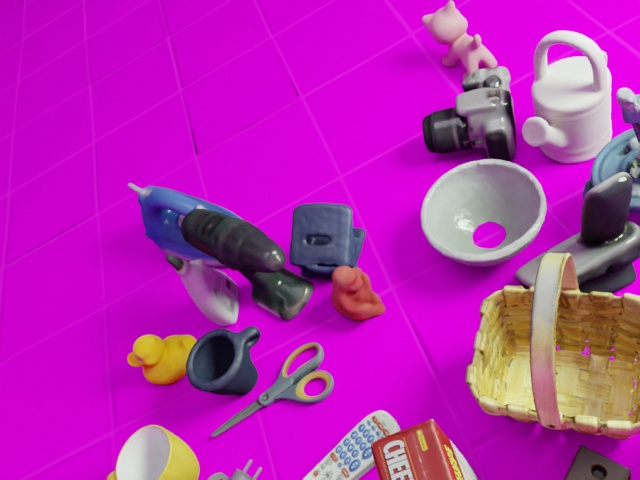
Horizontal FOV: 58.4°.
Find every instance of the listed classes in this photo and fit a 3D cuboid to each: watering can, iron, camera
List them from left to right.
[{"bbox_3d":[-0.215,-0.037,0.986,0.257,0.142,0.119,15,66,33],"label":"iron"},{"bbox_3d":[0.230,-0.196,0.894,0.136,0.101,0.143,-7,56,23],"label":"camera"},{"bbox_3d":[0.339,-0.195,0.777,0.100,0.195,0.173,5,61,29],"label":"watering can"}]

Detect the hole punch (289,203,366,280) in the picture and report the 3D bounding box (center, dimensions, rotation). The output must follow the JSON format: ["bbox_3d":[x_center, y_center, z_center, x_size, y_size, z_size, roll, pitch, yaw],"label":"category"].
[{"bbox_3d":[0.008,0.003,0.879,0.108,0.091,0.101,1,60,27],"label":"hole punch"}]

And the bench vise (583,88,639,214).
[{"bbox_3d":[0.415,-0.108,0.663,0.207,0.220,0.121,-14,54,18],"label":"bench vise"}]

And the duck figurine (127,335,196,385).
[{"bbox_3d":[-0.250,0.176,0.897,0.104,0.086,0.077,-27,51,9],"label":"duck figurine"}]

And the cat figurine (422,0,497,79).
[{"bbox_3d":[0.236,-0.351,0.984,0.067,0.118,0.127,-38,50,-1],"label":"cat figurine"}]

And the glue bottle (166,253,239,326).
[{"bbox_3d":[-0.181,0.066,0.879,0.037,0.174,0.078,-13,54,19],"label":"glue bottle"}]

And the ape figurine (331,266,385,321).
[{"bbox_3d":[0.045,0.070,0.815,0.076,0.092,0.078,-3,58,25],"label":"ape figurine"}]

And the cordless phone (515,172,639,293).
[{"bbox_3d":[0.300,-0.001,0.672,0.147,0.186,0.094,-33,50,3],"label":"cordless phone"}]

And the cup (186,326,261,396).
[{"bbox_3d":[-0.120,0.177,0.825,0.118,0.095,0.091,-40,50,-2],"label":"cup"}]

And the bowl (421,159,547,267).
[{"bbox_3d":[0.229,-0.026,0.798,0.167,0.075,0.167,-13,54,19],"label":"bowl"}]

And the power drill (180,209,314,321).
[{"bbox_3d":[-0.095,0.034,0.834,0.228,0.209,0.076,24,72,36],"label":"power drill"}]
